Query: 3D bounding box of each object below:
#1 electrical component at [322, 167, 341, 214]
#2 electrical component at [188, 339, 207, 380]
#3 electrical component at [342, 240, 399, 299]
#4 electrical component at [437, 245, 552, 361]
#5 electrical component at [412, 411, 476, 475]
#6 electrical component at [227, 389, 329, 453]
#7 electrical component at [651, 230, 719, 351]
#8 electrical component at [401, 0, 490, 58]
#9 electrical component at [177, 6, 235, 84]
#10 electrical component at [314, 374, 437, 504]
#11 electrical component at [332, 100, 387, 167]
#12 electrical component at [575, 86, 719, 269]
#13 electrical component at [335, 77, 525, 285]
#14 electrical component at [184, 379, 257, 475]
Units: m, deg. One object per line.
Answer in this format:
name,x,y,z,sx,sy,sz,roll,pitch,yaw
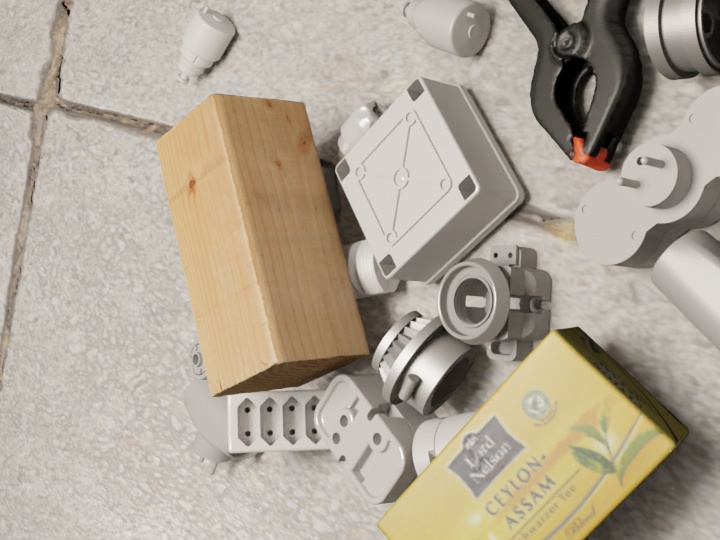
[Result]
electrical component,-0.058,-0.037,0.894,0.083,0.047,0.075,-25,70,43
electrical component,-0.115,0.077,0.930,0.044,0.065,0.044,-5,83,46
electrical component,0.000,0.000,0.832,0.081,0.043,0.043,-12,77,45
electrical component,0.090,0.022,0.725,0.058,0.057,0.078,1,87,47
electrical component,0.072,0.125,0.738,0.047,0.055,0.055,-22,71,39
electrical component,-0.065,0.122,0.874,0.075,0.083,0.047,127,142,-81
electrical component,0.216,0.004,0.602,0.077,0.044,0.079,53,123,35
electrical component,0.060,-0.182,0.787,0.078,0.040,0.040,31,109,43
electrical component,-0.149,-0.209,1.010,0.078,0.040,0.040,-52,52,30
electrical component,0.019,0.122,0.789,0.095,0.059,0.053,50,121,37
electrical component,-0.001,-0.103,0.849,0.061,0.035,0.035,-46,55,37
electrical component,0.178,-0.053,0.626,0.138,0.074,0.052,-44,57,35
electrical component,0.048,-0.063,0.777,0.109,0.056,0.108,-45,56,34
electrical component,-0.123,0.142,0.947,0.077,0.044,0.079,39,114,41
